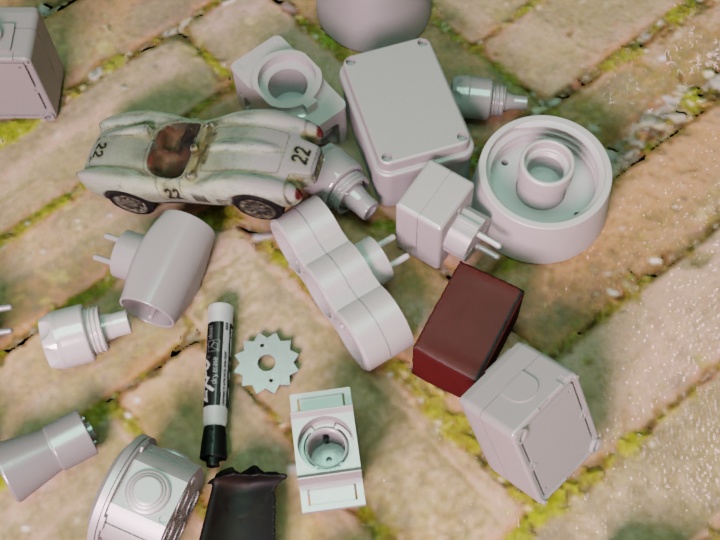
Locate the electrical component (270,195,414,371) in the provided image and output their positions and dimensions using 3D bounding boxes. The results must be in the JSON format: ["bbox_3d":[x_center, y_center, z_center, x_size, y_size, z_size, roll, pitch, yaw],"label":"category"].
[{"bbox_3d":[0.000,0.000,0.786,0.074,0.052,0.138,-30,67,-12],"label":"electrical component"}]

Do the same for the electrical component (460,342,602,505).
[{"bbox_3d":[0.114,0.104,0.720,0.062,0.096,0.061,-41,42,-17],"label":"electrical component"}]

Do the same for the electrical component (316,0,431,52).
[{"bbox_3d":[0.011,-0.239,0.907,0.099,0.064,0.099,-2,51,2],"label":"electrical component"}]

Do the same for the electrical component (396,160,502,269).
[{"bbox_3d":[0.070,-0.031,0.792,0.077,0.065,0.047,31,69,15],"label":"electrical component"}]

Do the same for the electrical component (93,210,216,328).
[{"bbox_3d":[-0.159,-0.006,0.798,0.079,0.044,0.077,18,66,10],"label":"electrical component"}]

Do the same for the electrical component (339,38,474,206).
[{"bbox_3d":[0.035,-0.116,0.835,0.078,0.057,0.113,-16,63,-6],"label":"electrical component"}]

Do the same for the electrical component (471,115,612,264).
[{"bbox_3d":[0.137,-0.066,0.809,0.108,0.060,0.108,0,64,1],"label":"electrical component"}]

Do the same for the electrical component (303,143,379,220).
[{"bbox_3d":[-0.013,-0.064,0.822,0.062,0.043,0.043,42,72,17],"label":"electrical component"}]

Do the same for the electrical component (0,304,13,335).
[{"bbox_3d":[-0.287,0.040,0.775,0.074,0.052,0.138,-8,64,-3],"label":"electrical component"}]

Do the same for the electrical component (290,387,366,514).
[{"bbox_3d":[-0.022,0.124,0.722,0.042,0.063,0.081,-7,65,-2],"label":"electrical component"}]

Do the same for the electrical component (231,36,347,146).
[{"bbox_3d":[-0.056,-0.135,0.850,0.050,0.055,0.089,-37,69,-15],"label":"electrical component"}]

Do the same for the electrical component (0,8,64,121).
[{"bbox_3d":[-0.278,-0.169,0.849,0.062,0.096,0.061,0,64,1],"label":"electrical component"}]

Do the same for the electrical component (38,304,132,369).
[{"bbox_3d":[-0.197,0.045,0.775,0.062,0.043,0.043,-15,65,-7],"label":"electrical component"}]

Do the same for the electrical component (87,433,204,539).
[{"bbox_3d":[-0.140,0.152,0.704,0.051,0.080,0.080,22,67,6],"label":"electrical component"}]

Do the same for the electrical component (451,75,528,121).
[{"bbox_3d":[0.103,-0.136,0.859,0.061,0.035,0.035,6,65,2],"label":"electrical component"}]

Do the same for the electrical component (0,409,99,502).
[{"bbox_3d":[-0.214,0.125,0.740,0.065,0.044,0.044,-27,67,-16],"label":"electrical component"}]
